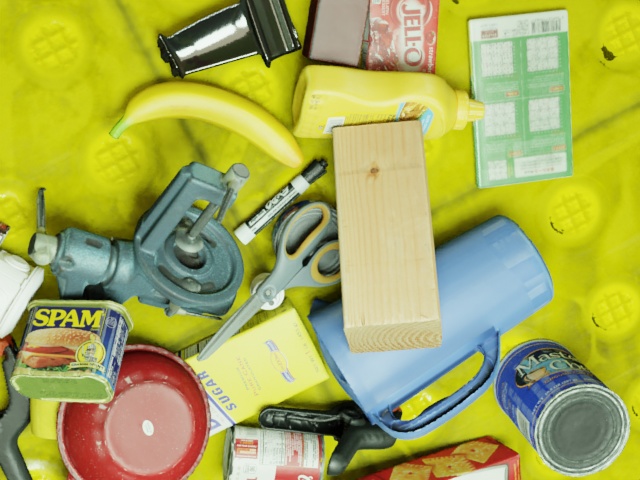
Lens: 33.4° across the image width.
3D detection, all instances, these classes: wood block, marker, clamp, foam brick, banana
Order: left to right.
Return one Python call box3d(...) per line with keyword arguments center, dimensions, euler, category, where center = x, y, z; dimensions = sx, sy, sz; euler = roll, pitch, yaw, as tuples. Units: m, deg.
box3d(center=(-0.344, 0.203, 1.123), dimensions=(0.164, 0.036, 0.210), euler=(20, 100, -13), category="clamp")
box3d(center=(-0.109, -0.121, 1.074), dimensions=(0.197, 0.037, 0.070), euler=(9, 98, -10), category="banana")
box3d(center=(-0.039, -0.042, 1.115), dimensions=(0.121, 0.020, 0.020), euler=(-42, 106, 3), category="marker")
box3d(center=(0.016, -0.216, 1.062), dimensions=(0.051, 0.053, 0.078), euler=(7, 104, -10), category="foam brick")
box3d(center=(0.032, 0.206, 1.131), dimensions=(0.171, 0.120, 0.039), euler=(-1, 117, -36), category="clamp")
box3d(center=(0.065, -0.002, 1.039), dimensions=(0.091, 0.090, 0.206), euler=(-5, 68, 5), category="wood block")

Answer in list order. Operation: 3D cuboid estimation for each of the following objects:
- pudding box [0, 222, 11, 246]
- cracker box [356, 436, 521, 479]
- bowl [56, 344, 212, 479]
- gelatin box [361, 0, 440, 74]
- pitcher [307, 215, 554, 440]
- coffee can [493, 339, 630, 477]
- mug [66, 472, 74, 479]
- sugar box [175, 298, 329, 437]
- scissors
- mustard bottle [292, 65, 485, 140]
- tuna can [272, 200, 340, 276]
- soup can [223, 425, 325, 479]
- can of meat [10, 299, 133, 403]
box3d(center=(-0.379, 0.015, 1.070), dimensions=(0.090, 0.039, 0.113), euler=(31, 100, -16), category="pudding box")
box3d(center=(0.121, 0.327, 1.177), dimensions=(0.213, 0.072, 0.164), euler=(-12, 106, -24), category="cracker box")
box3d(center=(-0.176, 0.184, 1.058), dimensions=(0.161, 0.055, 0.162), euler=(2, 85, -25), category="bowl")
box3d(center=(0.082, -0.207, 1.085), dimensions=(0.073, 0.030, 0.089), euler=(1, 104, -9), category="gelatin box")
box3d(center=(0.122, 0.085, 1.111), dimensions=(0.243, 0.145, 0.149), euler=(-31, 103, -3), category="pitcher")
box3d(center=(0.257, 0.178, 1.151), dimensions=(0.102, 0.140, 0.103), euler=(-2, 104, -8), category="coffee can")
box3d(center=(-0.222, 0.251, 1.117), dimensions=(0.081, 0.117, 0.093), euler=(17, 134, -7), category="mug")
box3d(center=(-0.089, 0.143, 1.141), dimensions=(0.176, 0.048, 0.093), euler=(-27, 106, -2), category="sugar box")
box3d(center=(-0.035, 0.056, 1.081), dimensions=(0.096, 0.016, 0.201), euler=(34, 82, -23), category="scissors")
box3d(center=(0.072, -0.134, 1.071), dimensions=(0.191, 0.096, 0.058), euler=(2, 66, -10), category="mustard bottle")
box3d(center=(-0.007, 0.001, 1.123), dimensions=(0.086, 0.034, 0.086), euler=(-2, 104, -8), category="tuna can")
box3d(center=(-0.051, 0.237, 1.158), dimensions=(0.102, 0.068, 0.068), euler=(6, 103, -10), category="soup can")
box3d(center=(-0.239, 0.107, 1.026), dimensions=(0.102, 0.084, 0.057), euler=(1, 144, 9), category="can of meat")
